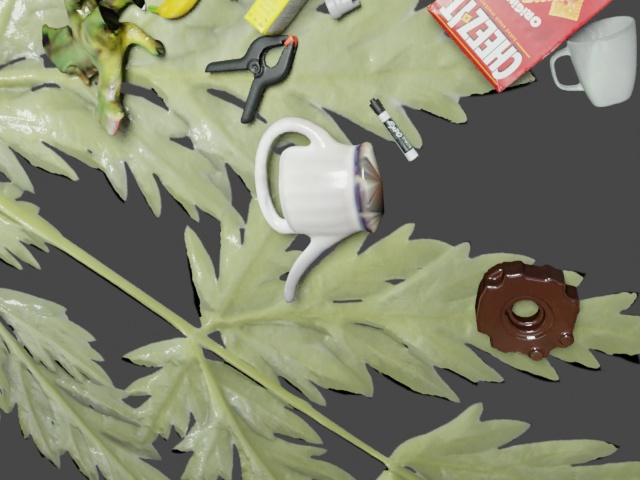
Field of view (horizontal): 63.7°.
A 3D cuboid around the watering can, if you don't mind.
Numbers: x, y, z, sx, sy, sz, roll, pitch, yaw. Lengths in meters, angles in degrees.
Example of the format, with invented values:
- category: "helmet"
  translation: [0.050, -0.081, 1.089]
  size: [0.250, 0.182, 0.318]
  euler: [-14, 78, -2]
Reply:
- category: "watering can"
  translation: [0.003, -0.045, 0.898]
  size: [0.224, 0.106, 0.342]
  euler: [-1, 111, 18]

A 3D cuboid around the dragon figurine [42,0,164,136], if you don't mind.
- category: "dragon figurine"
  translation: [-0.425, -0.383, 0.899]
  size: [0.240, 0.124, 0.409]
  euler: [-20, 96, 32]
